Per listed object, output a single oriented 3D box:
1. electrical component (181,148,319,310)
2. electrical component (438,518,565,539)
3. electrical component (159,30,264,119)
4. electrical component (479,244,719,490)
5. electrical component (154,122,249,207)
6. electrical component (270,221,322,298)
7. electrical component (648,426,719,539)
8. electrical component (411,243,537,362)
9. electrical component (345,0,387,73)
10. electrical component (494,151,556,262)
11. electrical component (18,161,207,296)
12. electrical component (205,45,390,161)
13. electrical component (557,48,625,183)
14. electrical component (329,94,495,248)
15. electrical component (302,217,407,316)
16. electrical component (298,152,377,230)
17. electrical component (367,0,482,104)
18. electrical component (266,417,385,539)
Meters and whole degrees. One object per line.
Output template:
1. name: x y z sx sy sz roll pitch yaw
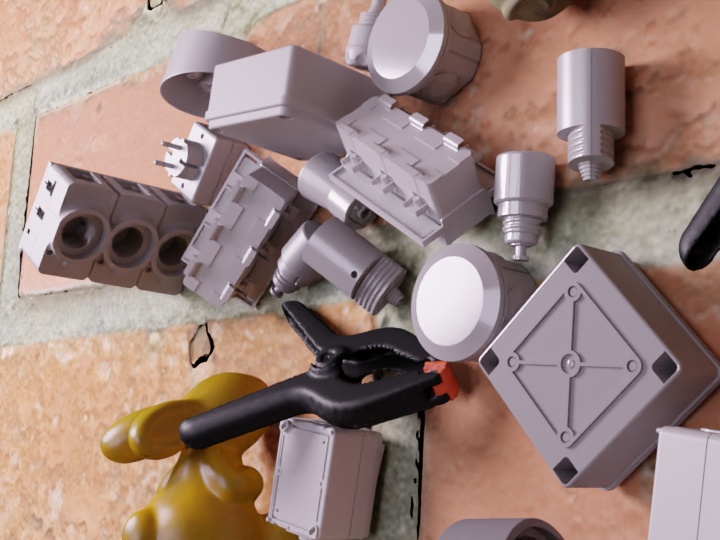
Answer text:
1. electrical component: -0.100 -0.030 0.924 0.079 0.063 0.121 35 113 3
2. electrical component: 0.095 0.199 0.640 0.060 0.108 0.108 -19 68 37
3. electrical component: -0.126 -0.174 0.970 0.099 0.099 0.064 8 81 48
4. electrical component: 0.143 0.059 0.653 0.108 0.056 0.108 -54 48 26
5. electrical component: -0.155 -0.101 1.000 0.047 0.077 0.065 39 110 45
6. electrical component: -0.048 -0.006 0.888 0.078 0.040 0.040 -48 50 30
7. electrical component: 0.196 0.135 0.573 0.061 0.062 0.096 3 84 48
8. electrical component: 0.078 0.024 0.735 0.080 0.051 0.080 -13 72 46
9. electrical component: 0.010 -0.193 0.870 0.035 0.035 0.061 13 89 48
10. electrical component: 0.110 -0.045 0.724 0.040 0.040 0.078 -4 79 47
11. electrical component: -0.226 -0.035 1.008 0.062 0.150 0.089 38 110 46
12. electrical component: -0.050 -0.132 0.867 0.109 0.109 0.056 -1 78 48
13. electrical component: 0.148 -0.096 0.690 0.043 0.043 0.081 -8 76 46
14. electrical component: 0.037 -0.076 0.784 0.079 0.063 0.121 -37 43 -14
15. electrical component: 0.000 0.000 0.825 0.081 0.043 0.043 38 112 17
16. electrical component: -0.014 -0.061 0.864 0.065 0.044 0.044 41 112 39
17. electrical component: 0.048 -0.167 0.811 0.080 0.051 0.080 -13 72 46
18. electrical component: -0.025 0.163 0.810 0.062 0.061 0.096 5 85 48
